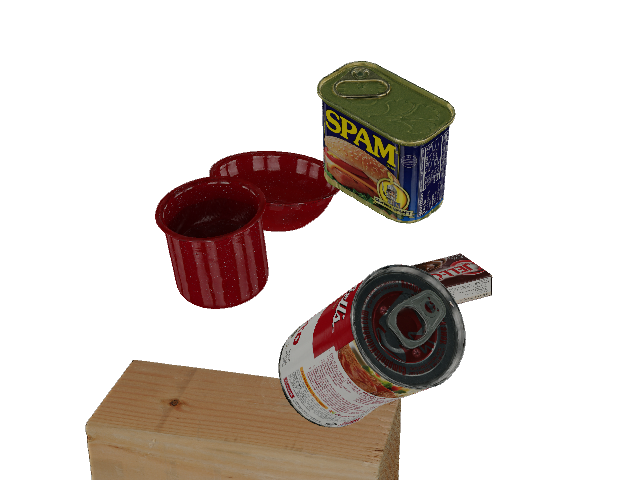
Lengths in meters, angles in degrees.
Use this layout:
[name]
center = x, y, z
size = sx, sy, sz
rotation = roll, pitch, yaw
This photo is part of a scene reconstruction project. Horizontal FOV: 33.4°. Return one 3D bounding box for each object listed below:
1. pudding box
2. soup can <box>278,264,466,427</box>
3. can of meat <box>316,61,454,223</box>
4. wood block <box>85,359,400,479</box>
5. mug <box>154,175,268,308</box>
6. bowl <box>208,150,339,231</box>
[pudding box]
center = 0.177, 0.060, 1.535
size = 0.113, 0.039, 0.090
rotation = -15, 23, -18
[soup can]
center = 0.026, 0.062, 0.598
size = 0.068, 0.068, 0.102
rotation = 0, -21, -27
[can of meat]
center = 0.046, -0.071, 0.786
size = 0.102, 0.084, 0.057
rotation = 33, 54, 30
[wood block]
center = -0.051, 0.156, 0.767
size = 0.206, 0.090, 0.090
rotation = 6, 27, 13
[mug]
center = -0.092, -0.003, 0.919
size = 0.093, 0.081, 0.117
rotation = -15, 38, -11
[bowl]
center = -0.055, -0.054, 1.290
size = 0.162, 0.055, 0.162
rotation = 4, 26, -2
